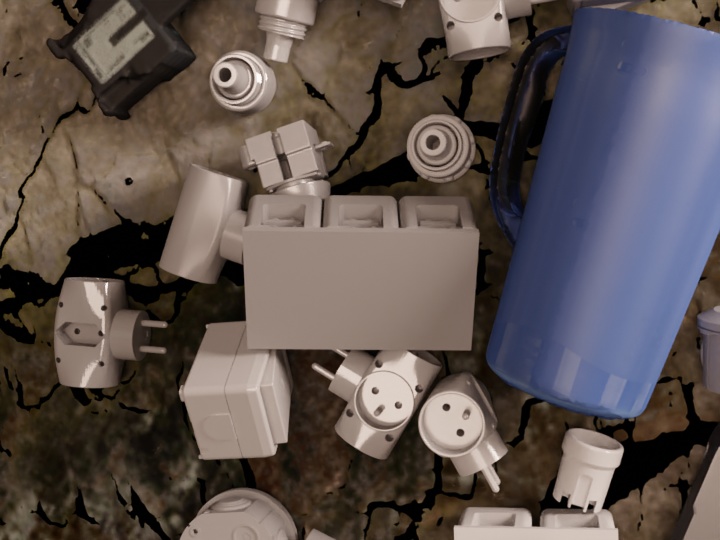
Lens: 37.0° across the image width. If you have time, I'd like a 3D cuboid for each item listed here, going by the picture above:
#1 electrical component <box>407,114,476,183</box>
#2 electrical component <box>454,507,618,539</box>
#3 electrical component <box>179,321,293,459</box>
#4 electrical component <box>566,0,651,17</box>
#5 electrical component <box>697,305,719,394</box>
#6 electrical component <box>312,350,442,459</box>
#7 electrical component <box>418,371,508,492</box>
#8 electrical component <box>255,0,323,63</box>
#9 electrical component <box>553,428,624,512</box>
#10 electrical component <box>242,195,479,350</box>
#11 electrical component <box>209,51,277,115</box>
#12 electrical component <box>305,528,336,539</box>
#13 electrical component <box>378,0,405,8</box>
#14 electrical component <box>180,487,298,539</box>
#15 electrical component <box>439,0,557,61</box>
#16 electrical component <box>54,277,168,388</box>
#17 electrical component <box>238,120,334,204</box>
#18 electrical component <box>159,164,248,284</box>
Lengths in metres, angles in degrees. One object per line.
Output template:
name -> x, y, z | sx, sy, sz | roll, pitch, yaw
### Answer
electrical component -> 0.053, -0.084, 0.729 | 0.048, 0.062, 0.048 | 0, 92, 10
electrical component -> 0.122, 0.259, 0.731 | 0.105, 0.060, 0.186 | -1, 92, 10
electrical component -> -0.078, 0.078, 0.747 | 0.061, 0.096, 0.061 | -4, 121, 10
electrical component -> 0.179, -0.203, 0.701 | 0.096, 0.062, 0.061 | -12, 91, 11
electrical component -> 0.258, 0.050, 0.689 | 0.080, 0.080, 0.051 | -1, 97, 10
electrical component -> 0.004, 0.079, 0.753 | 0.079, 0.044, 0.077 | 31, 97, 7
electrical component -> 0.074, 0.112, 0.725 | 0.043, 0.077, 0.079 | -29, 88, 10
electrical component -> -0.053, -0.177, 0.754 | 0.048, 0.048, 0.062 | 16, 102, 9
electrical component -> 0.154, 0.136, 0.732 | 0.040, 0.040, 0.046 | 15, 101, 9
electrical component -> 0.000, 0.000, 0.721 | 0.150, 0.061, 0.089 | 0, 118, -1
electrical component -> -0.085, -0.132, 0.752 | 0.043, 0.062, 0.043 | 0, 92, 11
electrical component -> -0.016, 0.236, 0.763 | 0.077, 0.044, 0.079 | 25, 96, 8
electrical component -> -0.038, -0.264, 0.720 | 0.186, 0.060, 0.105 | 21, 72, 9
electrical component -> -0.088, 0.200, 0.771 | 0.080, 0.051, 0.080 | 0, 92, 10
electrical component -> 0.094, -0.187, 0.726 | 0.079, 0.044, 0.077 | -8, 91, 10
electrical component -> -0.178, 0.046, 0.785 | 0.079, 0.043, 0.077 | 4, 93, 10
electrical component -> -0.048, -0.069, 0.757 | 0.066, 0.048, 0.055 | -18, 81, 10
electrical component -> -0.095, -0.027, 0.767 | 0.079, 0.043, 0.077 | 19, 95, 9
